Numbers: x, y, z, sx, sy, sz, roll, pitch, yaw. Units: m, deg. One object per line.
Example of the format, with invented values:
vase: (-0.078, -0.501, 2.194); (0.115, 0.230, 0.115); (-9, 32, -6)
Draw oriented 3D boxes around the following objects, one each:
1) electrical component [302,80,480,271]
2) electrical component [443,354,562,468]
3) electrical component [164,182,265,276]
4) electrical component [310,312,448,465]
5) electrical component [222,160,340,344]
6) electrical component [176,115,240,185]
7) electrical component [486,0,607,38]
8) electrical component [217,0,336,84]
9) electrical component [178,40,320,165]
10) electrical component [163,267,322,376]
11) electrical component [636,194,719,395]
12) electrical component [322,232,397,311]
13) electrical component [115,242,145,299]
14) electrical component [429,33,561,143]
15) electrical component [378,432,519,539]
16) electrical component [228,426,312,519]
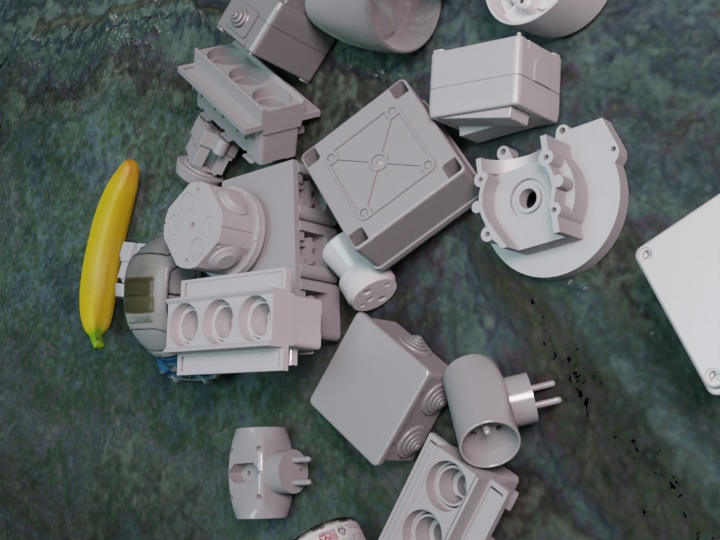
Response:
electrical component: (0.026, -0.075, 0.854); (0.109, 0.056, 0.108); (-36, 59, 10)
electrical component: (0.104, 0.096, 0.773); (0.079, 0.043, 0.077); (-14, 32, 3)
electrical component: (-0.123, -0.034, 0.911); (0.080, 0.051, 0.080); (-9, 76, 39)
electrical component: (0.020, 0.094, 0.850); (0.100, 0.048, 0.099); (39, 107, 38)
electrical component: (-0.067, -0.009, 0.936); (0.089, 0.062, 0.150); (-12, 74, 39)
electrical component: (-0.146, -0.110, 1.030); (0.055, 0.048, 0.066); (-61, 28, 18)
electrical component: (0.139, -0.223, 0.797); (0.099, 0.064, 0.099); (-9, 76, 39)
electrical component: (-0.076, -0.219, 0.959); (0.062, 0.096, 0.061); (44, 107, 37)
electrical component: (-0.104, -0.153, 0.988); (0.121, 0.079, 0.063); (44, 140, 37)
electrical component: (-0.093, 0.044, 0.863); (0.121, 0.063, 0.078); (-7, 77, 40)
electrical component: (0.246, 0.007, 0.668); (0.109, 0.056, 0.108); (-38, 60, 29)
electrical component: (0.000, 0.000, 0.888); (0.045, 0.045, 0.055); (-46, 56, 25)
electrical component: (-0.216, 0.005, 1.073); (0.066, 0.048, 0.055); (6, 79, 41)
electrical component: (0.097, -0.134, 0.818); (0.096, 0.062, 0.061); (-3, 80, 40)
electrical component: (0.062, 0.192, 0.787); (0.079, 0.063, 0.121); (33, 104, 39)
electrical component: (-0.071, 0.173, 0.918); (0.079, 0.043, 0.077); (-11, 75, 38)
